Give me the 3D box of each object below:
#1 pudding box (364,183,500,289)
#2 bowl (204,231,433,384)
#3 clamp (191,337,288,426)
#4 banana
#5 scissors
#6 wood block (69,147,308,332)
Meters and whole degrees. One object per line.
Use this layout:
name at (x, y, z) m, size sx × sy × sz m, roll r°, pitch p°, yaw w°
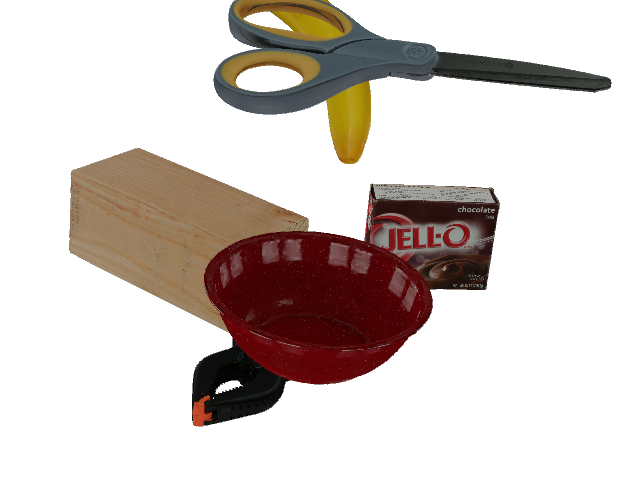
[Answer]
pudding box at (0.096, -0.003, 0.947) m, size 0.113 × 0.090 × 0.039 m, roll 0°, pitch 32°, yaw -6°
bowl at (-0.003, 0.054, 0.759) m, size 0.162 × 0.055 × 0.162 m, roll 5°, pitch 28°, yaw -3°
clamp at (-0.057, 0.134, 1.109) m, size 0.165 × 0.036 × 0.209 m, roll 15°, pitch 29°, yaw 19°
banana at (-0.004, -0.152, 0.865) m, size 0.070 × 0.198 × 0.037 m, roll -37°, pitch -20°, yaw 7°
scissors at (0.034, -0.081, 0.536) m, size 0.202 × 0.096 × 0.016 m, roll 21°, pitch -37°, yaw 20°
wood block at (-0.123, -0.003, 0.968) m, size 0.206 × 0.090 × 0.090 m, roll 23°, pitch 30°, yaw 28°
